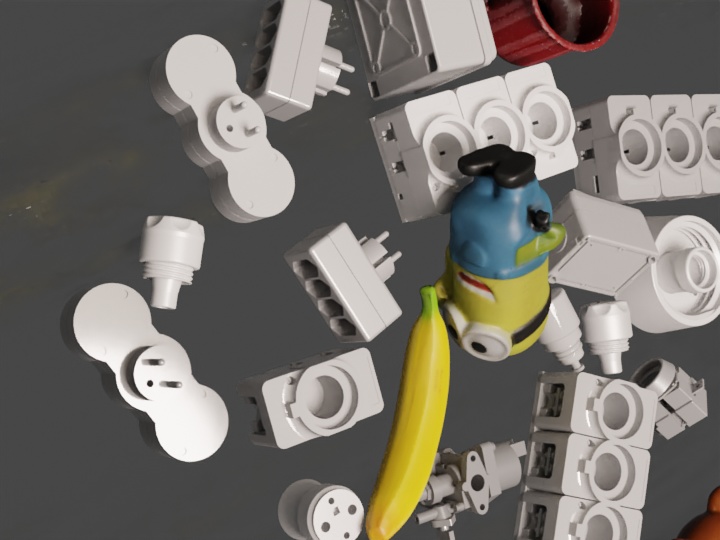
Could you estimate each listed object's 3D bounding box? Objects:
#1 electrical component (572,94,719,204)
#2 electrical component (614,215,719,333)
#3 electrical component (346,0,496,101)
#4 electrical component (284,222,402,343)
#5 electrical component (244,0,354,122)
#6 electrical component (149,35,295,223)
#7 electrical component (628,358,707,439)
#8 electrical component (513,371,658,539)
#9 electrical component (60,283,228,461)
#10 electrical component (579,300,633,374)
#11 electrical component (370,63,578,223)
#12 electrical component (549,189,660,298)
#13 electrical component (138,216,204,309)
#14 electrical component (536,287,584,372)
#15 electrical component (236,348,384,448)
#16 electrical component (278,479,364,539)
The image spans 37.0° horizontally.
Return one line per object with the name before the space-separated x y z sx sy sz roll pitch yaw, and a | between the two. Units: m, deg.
electrical component | 0.268 -0.108 0.965 0.150 0.062 0.089 -6 88 -30
electrical component | 0.286 0.002 0.965 0.108 0.060 0.108 3 84 -29
electrical component | 0.042 -0.194 0.820 0.056 0.109 0.108 -17 94 -27
electrical component | 0.000 0.000 0.813 0.076 0.047 0.083 -39 104 -26
electrical component | -0.038 -0.153 0.806 0.076 0.047 0.083 17 78 -27
electrical component | -0.090 -0.101 0.756 0.052 0.074 0.138 -34 102 -27
electrical component | 0.271 0.111 0.952 0.055 0.066 0.048 42 32 -11
electrical component | 0.191 0.166 0.897 0.089 0.062 0.150 16 78 -27
electrical component | -0.138 0.068 0.715 0.052 0.074 0.138 -42 106 -25
electrical component | 0.214 0.058 0.931 0.043 0.043 0.062 -8 91 -30
electrical component | 0.097 -0.104 0.869 0.150 0.062 0.089 -21 96 -29
electrical component | 0.203 -0.023 0.914 0.096 0.061 0.061 12 47 -27
electrical component | -0.132 -0.005 0.742 0.043 0.043 0.062 11 81 -28
electrical component | 0.167 0.051 0.906 0.040 0.040 0.078 -35 102 -27
electrical component | -0.034 0.092 0.781 0.089 0.056 0.050 -17 94 -29
electrical component | -0.028 0.176 0.777 0.045 0.055 0.045 3 84 -29
